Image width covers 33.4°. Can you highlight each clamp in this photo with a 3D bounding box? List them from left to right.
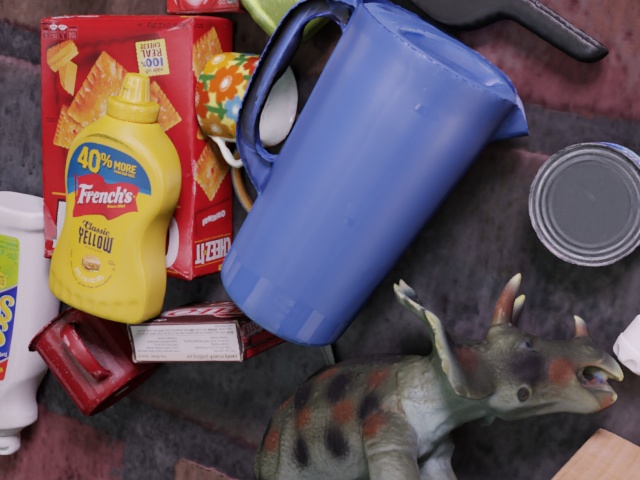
[{"bbox_3d":[0.130,-0.179,0.756,0.172,0.039,0.120,-3,90,33],"label":"clamp"}]

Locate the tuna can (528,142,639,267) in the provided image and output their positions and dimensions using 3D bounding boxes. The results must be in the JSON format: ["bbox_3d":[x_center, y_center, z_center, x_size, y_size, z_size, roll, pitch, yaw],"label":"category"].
[{"bbox_3d":[0.192,-0.026,0.744,0.086,0.033,0.086,4,99,29],"label":"tuna can"}]

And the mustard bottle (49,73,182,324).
[{"bbox_3d":[-0.158,-0.036,0.843,0.096,0.058,0.192,19,106,23],"label":"mustard bottle"}]

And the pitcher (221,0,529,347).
[{"bbox_3d":[0.018,-0.049,0.775,0.149,0.144,0.243,50,117,37],"label":"pitcher"}]

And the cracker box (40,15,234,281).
[{"bbox_3d":[-0.158,-0.082,0.910,0.164,0.072,0.214,7,101,28],"label":"cracker box"}]

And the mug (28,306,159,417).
[{"bbox_3d":[-0.197,0.100,0.936,0.093,0.117,0.081,-37,82,-7],"label":"mug"}]

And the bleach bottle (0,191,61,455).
[{"bbox_3d":[-0.290,0.085,1.013,0.103,0.068,0.251,13,105,28],"label":"bleach bottle"}]

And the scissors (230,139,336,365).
[{"bbox_3d":[-0.006,0.001,0.868,0.096,0.016,0.202,-35,80,28],"label":"scissors"}]

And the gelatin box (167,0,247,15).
[{"bbox_3d":[-0.091,-0.231,0.875,0.073,0.030,0.089,4,98,29],"label":"gelatin box"}]

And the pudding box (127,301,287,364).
[{"bbox_3d":[-0.087,0.074,0.881,0.114,0.089,0.039,-6,94,30],"label":"pudding box"}]

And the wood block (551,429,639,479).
[{"bbox_3d":[0.177,0.206,0.685,0.090,0.205,0.091,28,109,23],"label":"wood block"}]
